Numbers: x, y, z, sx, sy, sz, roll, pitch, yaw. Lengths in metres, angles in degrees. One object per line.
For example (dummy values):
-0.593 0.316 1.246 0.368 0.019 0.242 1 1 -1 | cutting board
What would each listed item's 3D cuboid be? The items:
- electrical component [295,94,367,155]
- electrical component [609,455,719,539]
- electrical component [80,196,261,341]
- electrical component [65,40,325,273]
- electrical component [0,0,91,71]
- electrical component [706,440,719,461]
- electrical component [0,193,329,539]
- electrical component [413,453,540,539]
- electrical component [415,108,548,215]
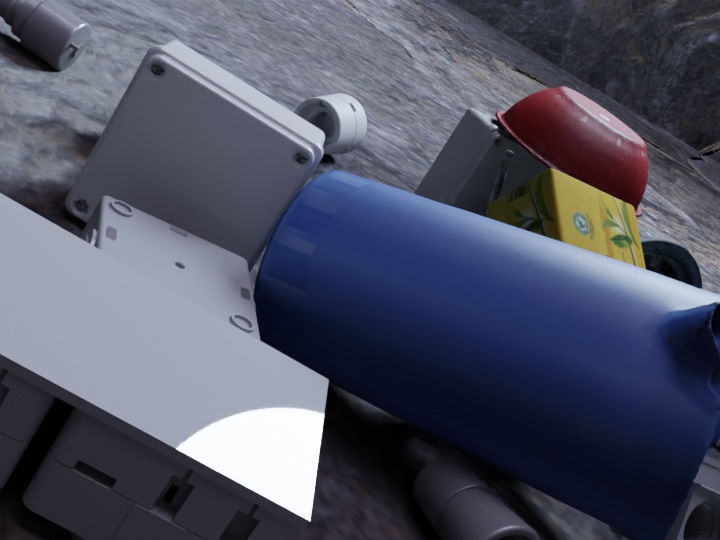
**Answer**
-0.029 -0.130 0.965 0.055 0.055 0.047 40 24 16 | electrical component
0.184 0.145 0.629 0.042 0.081 0.064 26 -7 -26 | electrical component
-0.098 0.015 0.522 0.100 0.048 0.099 25 21 -23 | electrical component
-0.092 -0.056 0.611 0.109 0.108 0.056 31 17 -8 | electrical component
-0.231 -0.177 0.773 0.078 0.040 0.040 34 20 0 | electrical component
0.264 0.123 0.757 0.060 0.105 0.186 42 21 21 | electrical component
-0.110 0.044 0.417 0.186 0.060 0.105 31 20 -10 | electrical component
0.054 0.121 0.527 0.044 0.044 0.065 20 19 -34 | electrical component
0.122 -0.079 1.001 0.109 0.108 0.056 20 22 -36 | electrical component
